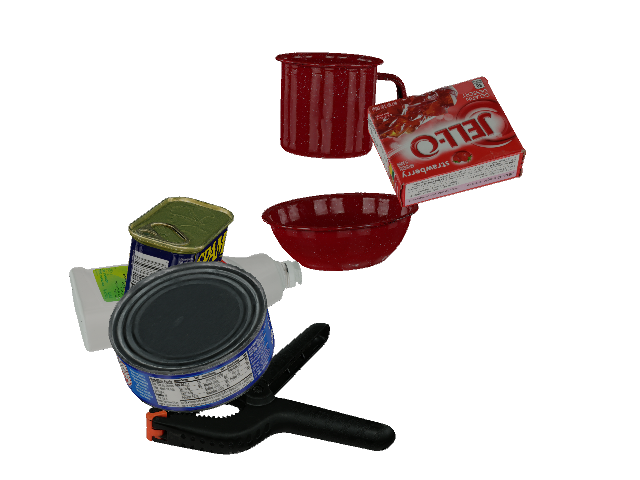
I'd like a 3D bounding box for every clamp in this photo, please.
[{"bbox_3d":[-0.048,0.149,0.946,0.209,0.036,0.165,-14,38,-25],"label":"clamp"}]

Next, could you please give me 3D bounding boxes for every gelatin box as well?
[{"bbox_3d":[0.084,-0.068,0.725,0.089,0.073,0.030,-15,-35,-6],"label":"gelatin box"}]

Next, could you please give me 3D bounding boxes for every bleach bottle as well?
[{"bbox_3d":[-0.146,0.055,1.195,0.250,0.068,0.103,-11,36,-16],"label":"bleach bottle"}]

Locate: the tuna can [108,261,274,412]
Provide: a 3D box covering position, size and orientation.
[{"bbox_3d":[-0.068,0.051,0.575,0.086,0.034,0.086,-6,39,5],"label":"tuna can"}]

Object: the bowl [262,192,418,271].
[{"bbox_3d":[0.022,-0.007,1.099,0.162,0.055,0.162,-4,14,1],"label":"bowl"}]

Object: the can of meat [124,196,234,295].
[{"bbox_3d":[-0.109,0.023,0.801,0.057,0.084,0.102,16,20,8],"label":"can of meat"}]

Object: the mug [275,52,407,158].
[{"bbox_3d":[0.018,-0.118,0.930,0.117,0.081,0.093,-1,16,-13],"label":"mug"}]
